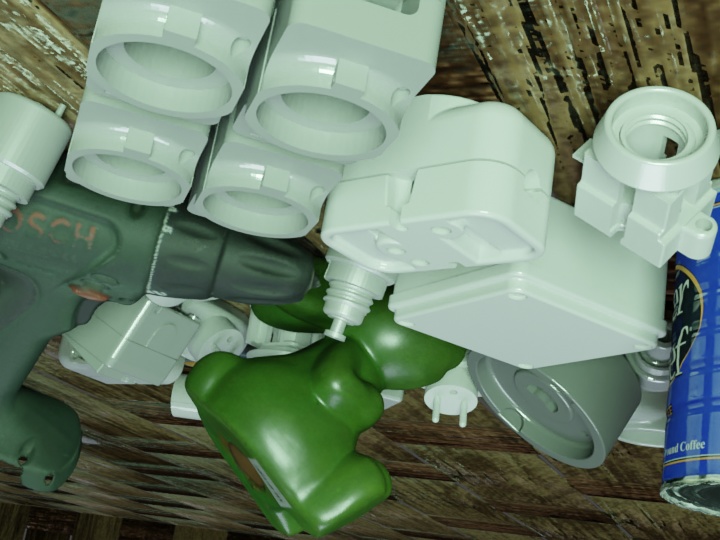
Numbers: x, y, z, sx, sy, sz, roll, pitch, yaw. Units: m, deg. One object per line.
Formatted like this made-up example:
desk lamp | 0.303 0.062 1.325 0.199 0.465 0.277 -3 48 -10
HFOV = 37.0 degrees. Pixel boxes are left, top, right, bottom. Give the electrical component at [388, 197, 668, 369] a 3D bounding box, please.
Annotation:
electrical component | 0.091 0.008 0.581 0.109 0.056 0.109 21 158 -30

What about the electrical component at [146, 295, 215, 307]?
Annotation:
electrical component | -0.104 -0.002 0.664 0.055 0.045 0.045 -9 154 42

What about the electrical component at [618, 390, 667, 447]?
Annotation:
electrical component | 0.207 0.090 0.755 0.095 0.059 0.054 18 160 -23

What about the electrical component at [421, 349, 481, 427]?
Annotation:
electrical component | 0.065 0.074 0.753 0.077 0.079 0.043 10 140 -2

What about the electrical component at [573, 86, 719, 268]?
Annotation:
electrical component | 0.117 -0.040 0.432 0.066 0.048 0.055 37 155 27

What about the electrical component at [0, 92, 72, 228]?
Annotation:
electrical component | -0.171 -0.049 0.519 0.040 0.078 0.040 22 166 6

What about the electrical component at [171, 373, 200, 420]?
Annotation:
electrical component | -0.140 0.128 1.058 0.081 0.043 0.043 7 161 8

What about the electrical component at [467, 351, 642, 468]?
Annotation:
electrical component | 0.130 0.069 0.695 0.108 0.060 0.108 38 158 18

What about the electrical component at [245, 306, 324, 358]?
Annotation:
electrical component | -0.048 0.048 0.761 0.058 0.057 0.078 -4 157 34

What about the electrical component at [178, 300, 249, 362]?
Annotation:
electrical component | -0.110 0.046 0.772 0.079 0.044 0.077 43 -175 38

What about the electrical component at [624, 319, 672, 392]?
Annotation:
electrical component | 0.189 0.050 0.677 0.043 0.043 0.062 6 160 11

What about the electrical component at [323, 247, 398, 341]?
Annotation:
electrical component | 0.000 0.000 0.579 0.040 0.078 0.040 21 171 3

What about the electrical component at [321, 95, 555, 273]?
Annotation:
electrical component | 0.034 -0.037 0.472 0.095 0.059 0.054 -6 156 37

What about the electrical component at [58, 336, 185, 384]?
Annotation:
electrical component | -0.194 0.058 0.867 0.095 0.053 0.059 -4 157 34

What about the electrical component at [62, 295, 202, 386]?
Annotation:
electrical component | -0.168 0.031 0.723 0.096 0.061 0.062 31 177 30

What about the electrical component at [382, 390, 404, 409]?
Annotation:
electrical component | -0.002 0.068 0.815 0.083 0.047 0.076 16 159 -15

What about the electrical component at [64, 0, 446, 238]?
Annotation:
electrical component | -0.050 -0.071 0.414 0.105 0.060 0.186 15 160 -15
